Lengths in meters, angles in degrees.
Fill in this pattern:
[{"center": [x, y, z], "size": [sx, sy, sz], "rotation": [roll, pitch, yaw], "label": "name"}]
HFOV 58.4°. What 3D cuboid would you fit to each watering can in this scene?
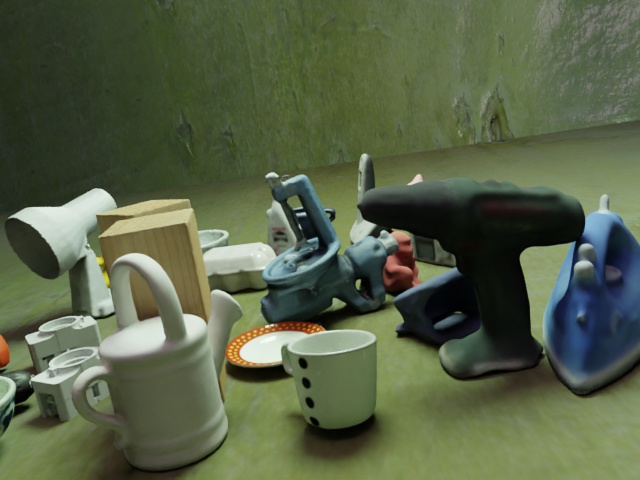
[{"center": [-0.151, 0.103, 0.549], "size": [0.100, 0.194, 0.173], "rotation": [-3, 14, 22], "label": "watering can"}]

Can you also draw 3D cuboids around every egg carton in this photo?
[{"center": [-0.152, 0.051, 1.041], "size": [0.150, 0.069, 0.107], "rotation": [-7, 13, 6], "label": "egg carton"}]

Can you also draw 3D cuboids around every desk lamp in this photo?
[{"center": [-0.413, 0.027, 0.999], "size": [0.117, 0.214, 0.204], "rotation": [0, 16, 34], "label": "desk lamp"}]

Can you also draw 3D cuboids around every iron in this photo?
[{"center": [0.300, 0.043, 0.623], "size": [0.118, 0.141, 0.259], "rotation": [0, 16, 32], "label": "iron"}]

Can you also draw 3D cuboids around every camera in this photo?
[{"center": [0.247, -0.020, 1.013], "size": [0.137, 0.101, 0.142], "rotation": [-17, 16, -31], "label": "camera"}]

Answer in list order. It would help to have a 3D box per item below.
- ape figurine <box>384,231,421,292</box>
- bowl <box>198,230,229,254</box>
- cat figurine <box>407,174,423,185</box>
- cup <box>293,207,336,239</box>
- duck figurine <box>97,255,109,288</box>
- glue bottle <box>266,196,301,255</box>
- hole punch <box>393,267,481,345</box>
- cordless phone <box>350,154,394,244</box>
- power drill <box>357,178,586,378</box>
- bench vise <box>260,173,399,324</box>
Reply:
[{"center": [0.125, 0.032, 0.890], "size": [0.075, 0.092, 0.078], "rotation": [1, 17, 36], "label": "ape figurine"}, {"center": [-0.263, 0.034, 1.172], "size": [0.167, 0.075, 0.167], "rotation": [-8, 13, 2], "label": "bowl"}, {"center": [0.230, -0.085, 1.257], "size": [0.127, 0.118, 0.067], "rotation": [1, 17, 36], "label": "cat figurine"}, {"center": [-0.020, -0.020, 1.199], "size": [0.117, 0.095, 0.092], "rotation": [-7, 14, 9], "label": "cup"}, {"center": [-0.412, 0.051, 1.174], "size": [0.104, 0.086, 0.077], "rotation": [-10, 13, -4], "label": "duck figurine"}, {"center": [-0.074, -0.036, 1.129], "size": [0.078, 0.173, 0.037], "rotation": [-1, 15, 29], "label": "glue bottle"}, {"center": [0.152, 0.070, 0.716], "size": [0.109, 0.091, 0.100], "rotation": [-17, 16, -31], "label": "hole punch"}, {"center": [0.101, -0.079, 1.172], "size": [0.094, 0.185, 0.147], "rotation": [-10, 13, -6], "label": "cordless phone"}, {"center": [0.164, 0.033, 0.608], "size": [0.229, 0.208, 0.075], "rotation": [-9, 13, -3], "label": "power drill"}, {"center": [0.001, 0.002, 0.821], "size": [0.208, 0.220, 0.121], "rotation": [-17, 16, -32], "label": "bench vise"}]
